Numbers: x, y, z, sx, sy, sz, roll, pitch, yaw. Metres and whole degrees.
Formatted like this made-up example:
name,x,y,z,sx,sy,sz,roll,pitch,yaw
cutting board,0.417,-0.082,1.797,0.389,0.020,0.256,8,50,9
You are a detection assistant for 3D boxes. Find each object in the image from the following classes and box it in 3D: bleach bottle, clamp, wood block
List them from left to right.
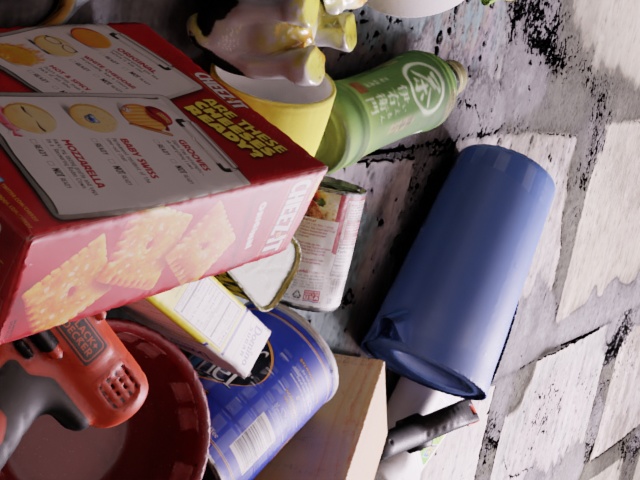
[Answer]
name,x,y,z,sx,sy,sz,roll,pitch,yaw
wood block,-0.009,0.193,0.886,0.206,0.090,0.091,-65,156,-53
clamp,0.093,0.191,1.054,0.171,0.120,0.039,-20,84,-24
bleach bottle,0.110,0.182,1.158,0.250,0.068,0.102,-56,140,-17

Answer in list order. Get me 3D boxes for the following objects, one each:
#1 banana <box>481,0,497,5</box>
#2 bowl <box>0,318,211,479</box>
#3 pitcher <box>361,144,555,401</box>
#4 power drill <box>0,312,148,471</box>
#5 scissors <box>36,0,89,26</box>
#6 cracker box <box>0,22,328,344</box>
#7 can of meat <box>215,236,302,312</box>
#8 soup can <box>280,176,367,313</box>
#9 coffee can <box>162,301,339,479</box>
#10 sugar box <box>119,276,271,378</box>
name,x,y,z,sx,sy,sz,roll,pitch,yaw
banana,0.214,-0.323,1.066,0.069,0.037,0.198,4,103,-59
bowl,-0.153,0.128,0.691,0.161,0.055,0.162,-1,93,-35
pitcher,0.152,0.035,1.081,0.149,0.145,0.242,107,8,-74
power drill,-0.204,0.075,0.584,0.187,0.057,0.184,-44,115,-26
scissors,-0.129,-0.173,0.635,0.201,0.016,0.096,-34,134,-45
cracker box,-0.126,-0.043,0.562,0.213,0.164,0.072,-17,141,-52
can of meat,-0.073,-0.003,0.749,0.057,0.084,0.102,-59,147,-18
soup can,-0.006,0.001,0.871,0.068,0.069,0.102,-4,111,-56
coffee can,-0.067,0.125,0.811,0.140,0.103,0.103,-42,139,-38
sugar box,-0.109,0.028,0.701,0.048,0.093,0.176,-62,148,-13
